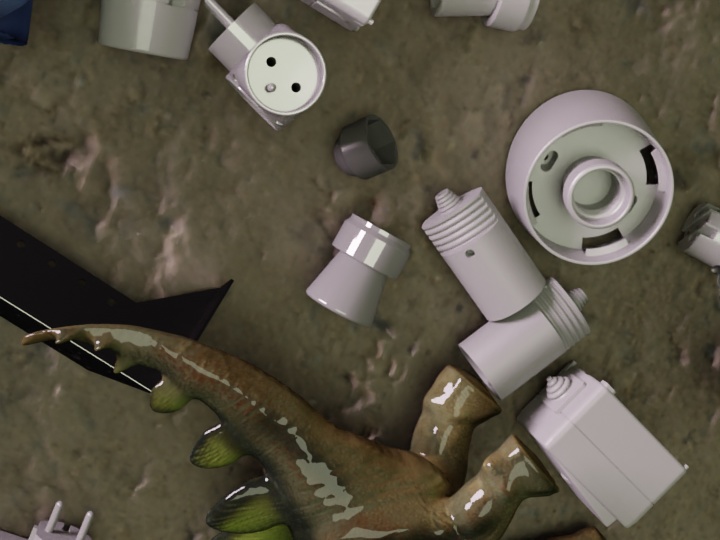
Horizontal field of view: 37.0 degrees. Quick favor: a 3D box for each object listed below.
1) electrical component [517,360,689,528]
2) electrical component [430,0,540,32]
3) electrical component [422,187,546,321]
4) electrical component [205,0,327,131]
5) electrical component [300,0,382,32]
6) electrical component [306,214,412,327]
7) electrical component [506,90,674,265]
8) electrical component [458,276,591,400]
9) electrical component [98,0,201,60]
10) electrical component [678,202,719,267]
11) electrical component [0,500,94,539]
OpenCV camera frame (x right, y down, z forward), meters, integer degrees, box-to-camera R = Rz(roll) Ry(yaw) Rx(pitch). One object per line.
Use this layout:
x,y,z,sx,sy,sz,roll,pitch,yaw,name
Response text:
0.142,0.106,0.670,0.061,0.061,0.096,-45,103,0,electrical component
0.073,-0.165,0.625,0.055,0.045,0.045,9,97,-11,electrical component
0.072,-0.014,0.649,0.043,0.043,0.081,-37,102,-2,electrical component
-0.057,-0.120,0.595,0.044,0.077,0.079,-45,102,0,electrical component
-0.001,-0.190,0.601,0.061,0.062,0.096,29,93,-12,electrical component
0.000,0.000,0.640,0.045,0.045,0.055,28,93,-12,electrical component
0.140,-0.055,0.656,0.099,0.064,0.099,-1,111,-2,electrical component
0.106,0.039,0.663,0.081,0.043,0.043,-37,102,-2,electrical component
-0.116,-0.144,0.594,0.055,0.055,0.047,9,101,-10,electrical component
0.230,-0.018,0.677,0.046,0.040,0.040,25,94,-7,electrical component
-0.182,0.174,0.637,0.083,0.047,0.075,22,95,-12,electrical component
